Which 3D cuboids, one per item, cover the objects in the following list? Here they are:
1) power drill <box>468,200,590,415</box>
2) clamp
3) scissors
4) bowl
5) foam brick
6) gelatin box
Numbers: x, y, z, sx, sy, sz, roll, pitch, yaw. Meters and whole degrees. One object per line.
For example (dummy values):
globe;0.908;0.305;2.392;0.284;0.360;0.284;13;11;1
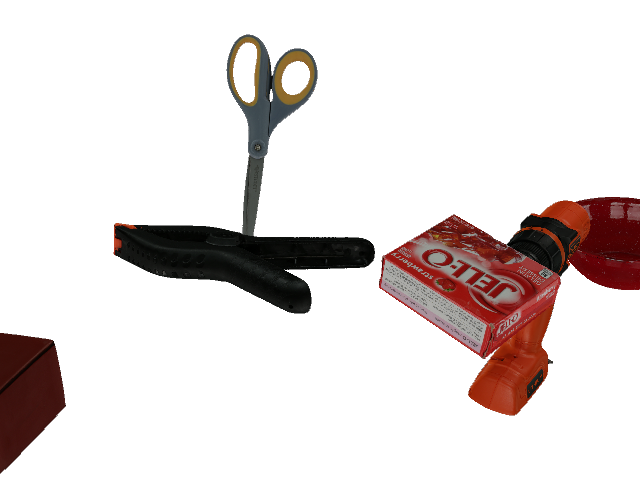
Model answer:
power drill;0.192;0.068;1.002;0.057;0.188;0.184;24;31;24
clamp;-0.073;0.015;0.841;0.210;0.036;0.164;7;13;12
scissors;-0.042;-0.099;1.029;0.096;0.202;0.016;-9;3;-1
bowl;0.330;0.009;1.158;0.162;0.055;0.162;-2;27;1
foam brick;-0.206;0.101;0.673;0.053;0.051;0.078;6;29;22
gelatin box;0.094;0.026;0.674;0.089;0.030;0.073;33;45;31
